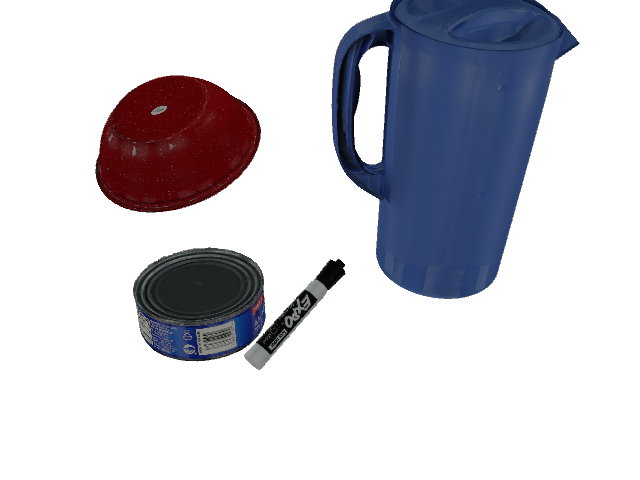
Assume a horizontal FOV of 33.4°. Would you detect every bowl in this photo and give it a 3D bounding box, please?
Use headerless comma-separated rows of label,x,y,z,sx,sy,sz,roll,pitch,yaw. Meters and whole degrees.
bowl,-0.139,-0.101,0.979,0.162,0.162,0.055,0,-41,18

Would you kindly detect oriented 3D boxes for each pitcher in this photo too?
pitcher,0.099,-0.076,0.868,0.149,0.243,0.144,25,38,27

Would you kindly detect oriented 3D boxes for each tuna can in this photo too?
tuna can,-0.079,0.042,0.707,0.086,0.034,0.086,-2,33,1

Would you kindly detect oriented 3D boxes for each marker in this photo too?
marker,-0.020,0.062,0.932,0.020,0.121,0.020,38,-17,14
